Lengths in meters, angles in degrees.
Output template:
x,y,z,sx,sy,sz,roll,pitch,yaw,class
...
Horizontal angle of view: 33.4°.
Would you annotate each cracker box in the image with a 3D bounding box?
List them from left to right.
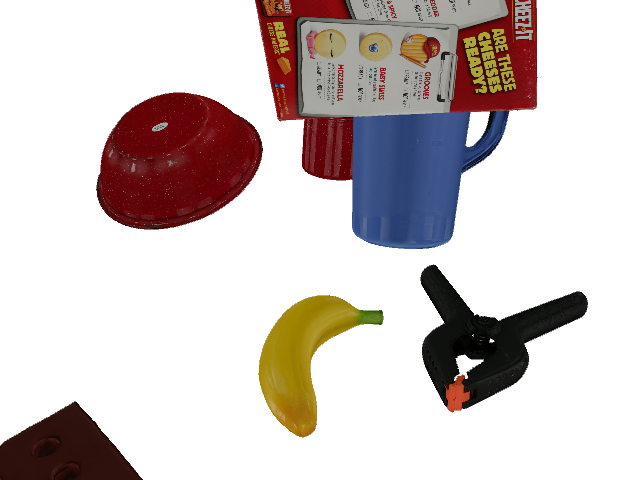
x,y,z,sx,sy,sz,roll,pitch,yaw,class
0.060,-0.182,0.840,0.214,0.164,0.072,-2,41,10,cracker box

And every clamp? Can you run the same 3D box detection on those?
x,y,z,sx,sy,sz,roll,pitch,yaw,class
0.141,0.085,0.987,0.165,0.036,0.209,13,31,24,clamp

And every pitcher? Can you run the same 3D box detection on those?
x,y,z,sx,sy,sz,roll,pitch,yaw,class
0.104,-0.119,1.112,0.149,0.243,0.144,12,15,33,pitcher

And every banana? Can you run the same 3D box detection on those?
x,y,z,sx,sy,sz,roll,pitch,yaw,class
-0.009,0.082,0.794,0.070,0.037,0.197,6,23,17,banana

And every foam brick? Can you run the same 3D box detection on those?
x,y,z,sx,sy,sz,roll,pitch,yaw,class
-0.118,0.129,0.519,0.052,0.051,0.078,-29,42,-26,foam brick

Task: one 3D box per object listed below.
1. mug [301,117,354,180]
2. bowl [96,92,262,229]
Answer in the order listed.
x,y,z,sx,sy,sz,roll,pitch,yaw,class
0.025,-0.127,1.324,0.093,0.081,0.117,15,24,25,mug
-0.137,-0.085,0.972,0.162,0.162,0.055,0,-43,19,bowl
